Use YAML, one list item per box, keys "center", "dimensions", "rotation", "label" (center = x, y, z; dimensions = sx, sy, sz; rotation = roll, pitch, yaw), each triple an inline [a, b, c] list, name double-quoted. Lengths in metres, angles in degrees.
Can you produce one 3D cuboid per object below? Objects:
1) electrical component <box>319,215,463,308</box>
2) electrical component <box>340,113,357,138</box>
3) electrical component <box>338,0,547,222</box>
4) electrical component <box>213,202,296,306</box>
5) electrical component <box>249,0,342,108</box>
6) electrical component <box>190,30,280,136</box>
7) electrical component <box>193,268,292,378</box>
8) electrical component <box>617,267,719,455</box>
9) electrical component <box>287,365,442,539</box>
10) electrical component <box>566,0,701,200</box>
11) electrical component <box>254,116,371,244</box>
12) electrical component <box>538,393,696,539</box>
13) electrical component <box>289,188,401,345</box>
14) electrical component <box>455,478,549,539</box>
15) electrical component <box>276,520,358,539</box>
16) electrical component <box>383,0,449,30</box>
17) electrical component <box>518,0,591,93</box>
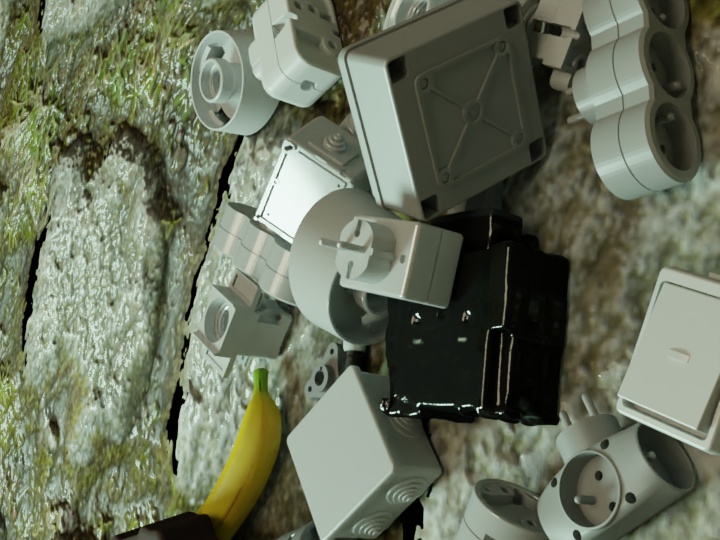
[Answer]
- center: [0.011, -0.009, 0.660]
  dimensions: [0.066, 0.077, 0.047]
  rotation: [11, 88, 52]
  label: "electrical component"
- center: [0.007, -0.110, 0.819]
  dimensions: [0.065, 0.044, 0.044]
  rotation: [-46, 47, 40]
  label: "electrical component"
- center: [0.053, -0.102, 0.669]
  dimensions: [0.056, 0.109, 0.108]
  rotation: [26, 138, 52]
  label: "electrical component"
- center: [-0.066, -0.030, 0.876]
  dimensions: [0.138, 0.052, 0.073]
  rotation: [36, 108, 50]
  label: "electrical component"
- center: [-0.055, -0.189, 0.909]
  dimensions: [0.059, 0.054, 0.095]
  rotation: [-37, 52, 39]
  label: "electrical component"
- center: [-0.110, -0.173, 0.985]
  dimensions: [0.099, 0.064, 0.099]
  rotation: [6, 98, 50]
  label: "electrical component"
- center: [-0.094, 0.045, 0.880]
  dimensions: [0.042, 0.064, 0.081]
  rotation: [37, 109, 49]
  label: "electrical component"
- center: [0.178, 0.040, 0.541]
  dimensions: [0.062, 0.061, 0.096]
  rotation: [23, 97, 52]
  label: "electrical component"
- center: [0.002, 0.128, 0.745]
  dimensions: [0.099, 0.048, 0.099]
  rotation: [-51, 45, 29]
  label: "electrical component"
- center: [0.150, -0.107, 0.627]
  dimensions: [0.074, 0.052, 0.138]
  rotation: [-18, 65, 48]
  label: "electrical component"
- center: [-0.027, -0.068, 0.805]
  dimensions: [0.062, 0.061, 0.096]
  rotation: [34, 129, 10]
  label: "electrical component"
- center: [0.132, 0.106, 0.592]
  dimensions: [0.077, 0.044, 0.079]
  rotation: [-47, 47, 33]
  label: "electrical component"
- center: [0.000, 0.000, 0.749]
  dimensions: [0.064, 0.099, 0.099]
  rotation: [34, 106, 45]
  label: "electrical component"
- center: [0.084, 0.157, 0.631]
  dimensions: [0.055, 0.055, 0.047]
  rotation: [40, 114, 49]
  label: "electrical component"
- center: [-0.034, 0.207, 0.764]
  dimensions: [0.047, 0.055, 0.055]
  rotation: [-32, 56, 47]
  label: "electrical component"
- center: [0.059, -0.170, 0.749]
  dimensions: [0.108, 0.060, 0.108]
  rotation: [-25, 58, 48]
  label: "electrical component"
- center: [0.124, -0.149, 0.679]
  dimensions: [0.055, 0.048, 0.066]
  rotation: [28, 101, 44]
  label: "electrical component"
